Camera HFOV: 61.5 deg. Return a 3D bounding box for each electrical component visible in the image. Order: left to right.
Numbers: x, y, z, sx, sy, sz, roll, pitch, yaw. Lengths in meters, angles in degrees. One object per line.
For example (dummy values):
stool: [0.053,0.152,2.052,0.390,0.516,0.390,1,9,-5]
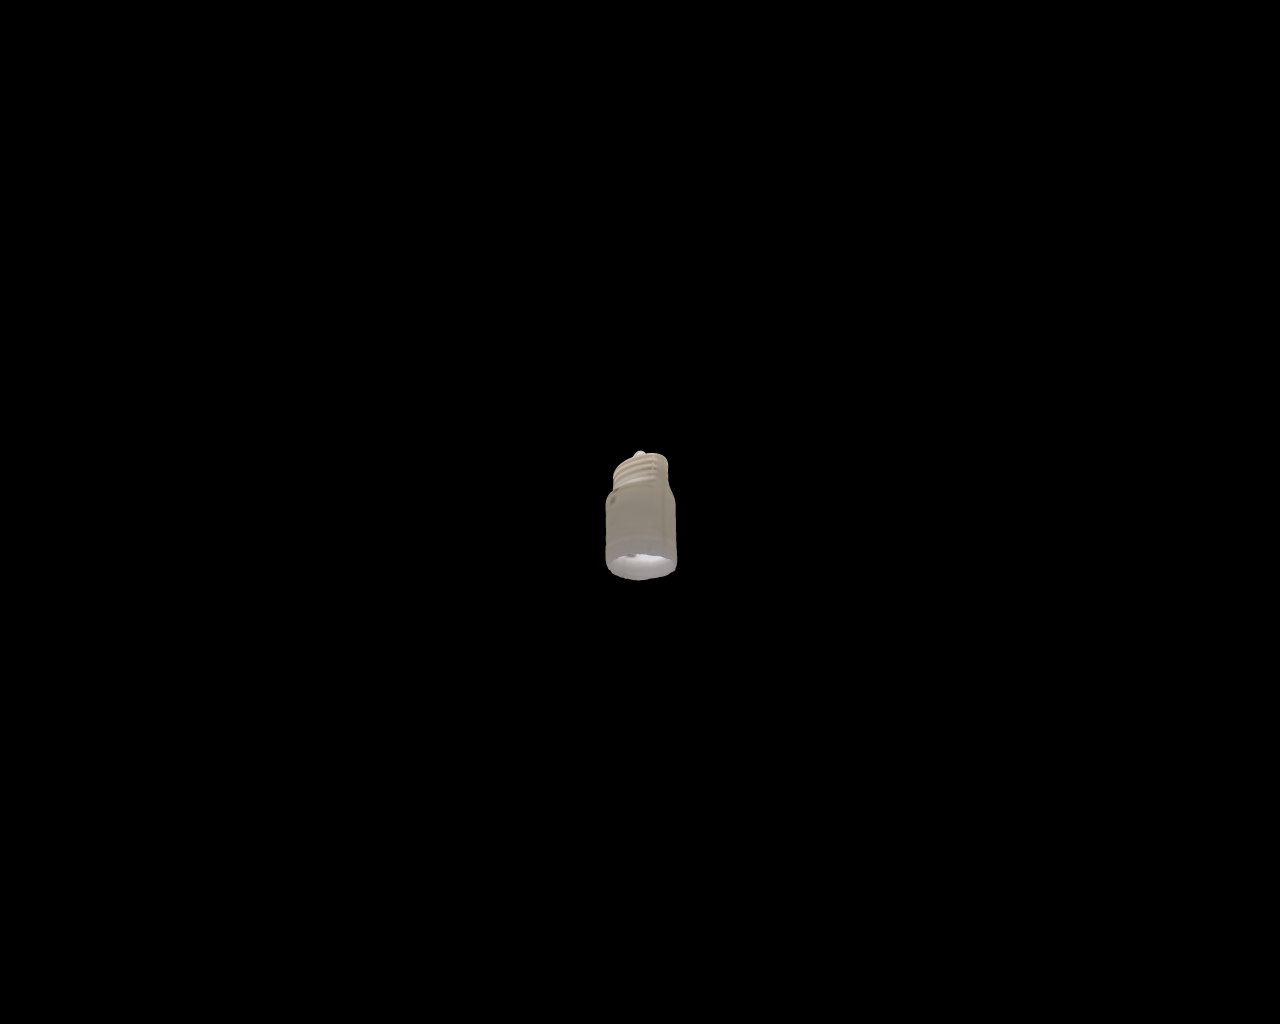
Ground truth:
electrical component: [0.001,-0.003,0.650,0.043,0.081,0.043,0,-25,0]
